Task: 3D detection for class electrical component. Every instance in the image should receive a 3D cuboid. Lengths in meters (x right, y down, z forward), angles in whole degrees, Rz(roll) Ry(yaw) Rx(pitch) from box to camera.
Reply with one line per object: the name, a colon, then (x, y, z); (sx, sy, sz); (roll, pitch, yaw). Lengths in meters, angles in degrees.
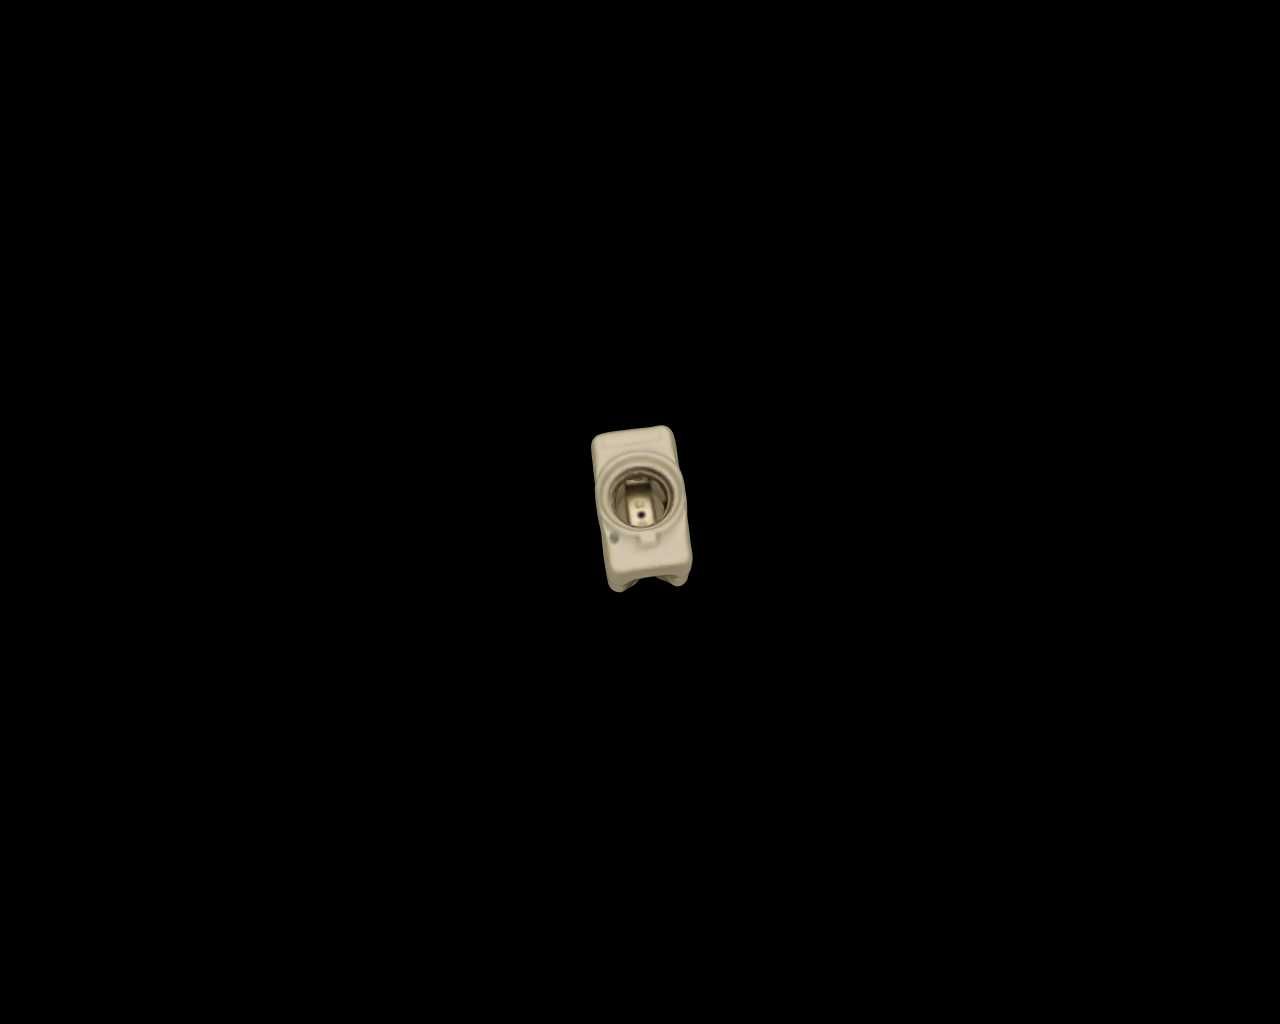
electrical component: (0.001, -0.003, 0.650); (0.050, 0.089, 0.055); (-7, -19, -2)
